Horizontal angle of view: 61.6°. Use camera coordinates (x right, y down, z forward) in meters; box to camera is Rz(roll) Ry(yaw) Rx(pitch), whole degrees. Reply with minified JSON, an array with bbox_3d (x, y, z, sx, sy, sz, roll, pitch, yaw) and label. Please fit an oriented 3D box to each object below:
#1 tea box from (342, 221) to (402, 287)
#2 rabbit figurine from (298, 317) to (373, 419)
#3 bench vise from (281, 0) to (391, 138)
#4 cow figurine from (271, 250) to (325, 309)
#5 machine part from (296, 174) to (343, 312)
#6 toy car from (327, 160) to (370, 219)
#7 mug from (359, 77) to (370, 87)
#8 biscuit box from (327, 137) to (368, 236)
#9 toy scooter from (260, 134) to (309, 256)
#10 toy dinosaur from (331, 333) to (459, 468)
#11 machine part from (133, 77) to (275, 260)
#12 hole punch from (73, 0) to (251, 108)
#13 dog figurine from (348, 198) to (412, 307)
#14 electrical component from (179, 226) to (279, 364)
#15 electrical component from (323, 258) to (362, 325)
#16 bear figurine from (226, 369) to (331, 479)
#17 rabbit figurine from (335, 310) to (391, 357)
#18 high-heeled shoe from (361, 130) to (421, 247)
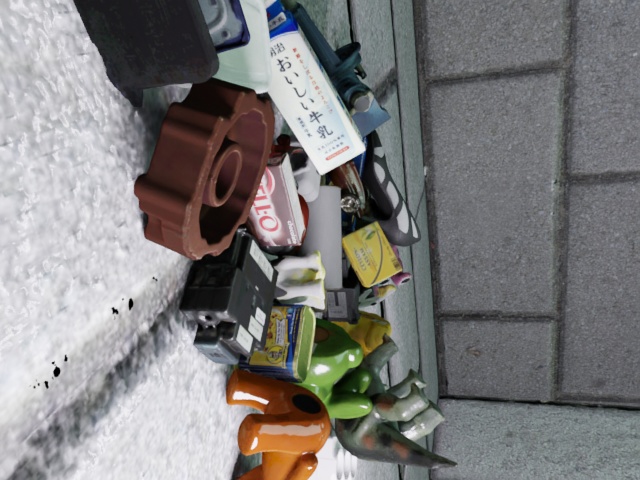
[{"bbox_3d":[0.088,0.029,0.963,0.098,0.068,0.169,63,-1,6],"label":"tea box"},{"bbox_3d":[-0.001,0.207,0.797,0.121,0.159,0.170,-79,176,-62],"label":"rabbit figurine"},{"bbox_3d":[0.014,-0.281,0.864,0.240,0.129,0.224,53,19,-25],"label":"bench vise"},{"bbox_3d":[-0.040,0.066,0.761,0.167,0.098,0.068,89,-4,-74],"label":"cow figurine"},{"bbox_3d":[-0.002,-0.003,0.884,0.079,0.079,0.243,8,80,-72],"label":"machine part"},{"bbox_3d":[0.032,-0.132,0.944,0.202,0.053,0.089,59,23,-6],"label":"toy car"},{"bbox_3d":[0.057,-0.336,1.114,0.109,0.081,0.107,49,31,-56],"label":"mug"},{"bbox_3d":[0.048,-0.112,1.042,0.062,0.059,0.202,46,52,-73],"label":"biscuit box"},{"bbox_3d":[-0.056,-0.077,0.730,0.135,0.075,0.183,-64,143,-58],"label":"toy scooter"},{"bbox_3d":[0.083,0.278,0.856,0.131,0.192,0.405,49,5,-6],"label":"toy dinosaur"},{"bbox_3d":[-0.103,-0.067,0.513,0.179,0.056,0.179,22,90,-80],"label":"machine part"},{"bbox_3d":[-0.126,-0.190,0.431,0.092,0.116,0.142,-64,147,-43],"label":"hole punch"},{"bbox_3d":[0.100,0.017,1.172,0.108,0.191,0.219,1,58,-37],"label":"dog figurine"},{"bbox_3d":[-0.099,0.067,0.604,0.114,0.058,0.134,62,32,-52],"label":"electrical component"},{"bbox_3d":[0.038,0.096,1.012,0.048,0.075,0.119,-48,139,-66],"label":"electrical component"},{"bbox_3d":[-0.067,0.269,0.644,0.195,0.132,0.120,-66,-154,17],"label":"bear figurine"},{"bbox_3d":[0.073,0.233,1.103,0.162,0.122,0.173,25,79,-81],"label":"rabbit figurine"},{"bbox_3d":[0.148,-0.110,1.101,0.086,0.145,0.248,-33,-134,59],"label":"high-heeled shoe"}]
